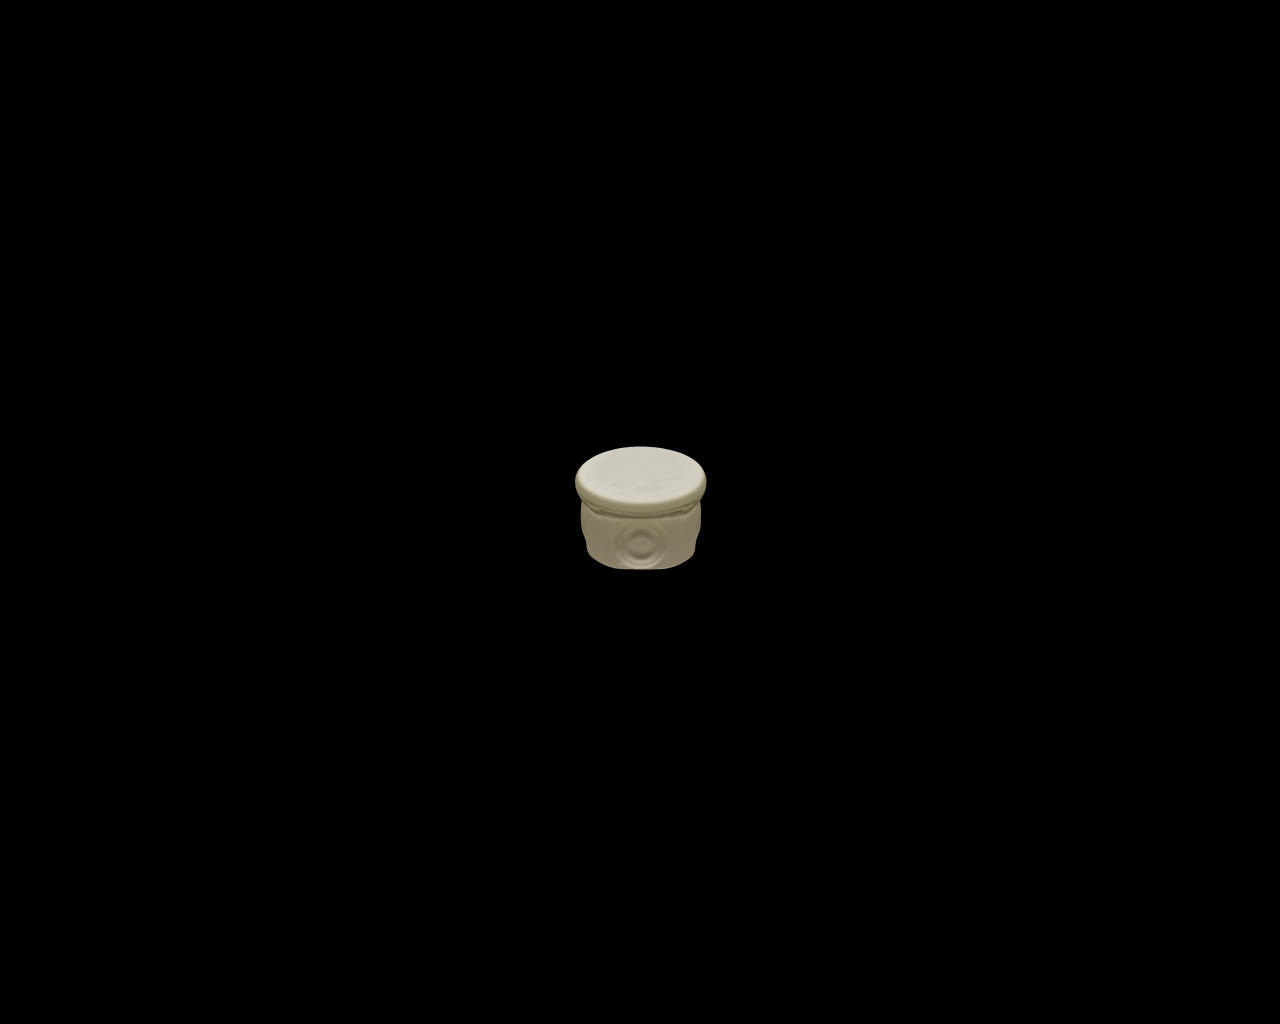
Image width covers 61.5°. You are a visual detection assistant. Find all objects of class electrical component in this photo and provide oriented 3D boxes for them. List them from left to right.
[{"bbox_3d":[0.001,-0.003,0.650,0.080,0.050,0.080,0,29,0],"label":"electrical component"}]
